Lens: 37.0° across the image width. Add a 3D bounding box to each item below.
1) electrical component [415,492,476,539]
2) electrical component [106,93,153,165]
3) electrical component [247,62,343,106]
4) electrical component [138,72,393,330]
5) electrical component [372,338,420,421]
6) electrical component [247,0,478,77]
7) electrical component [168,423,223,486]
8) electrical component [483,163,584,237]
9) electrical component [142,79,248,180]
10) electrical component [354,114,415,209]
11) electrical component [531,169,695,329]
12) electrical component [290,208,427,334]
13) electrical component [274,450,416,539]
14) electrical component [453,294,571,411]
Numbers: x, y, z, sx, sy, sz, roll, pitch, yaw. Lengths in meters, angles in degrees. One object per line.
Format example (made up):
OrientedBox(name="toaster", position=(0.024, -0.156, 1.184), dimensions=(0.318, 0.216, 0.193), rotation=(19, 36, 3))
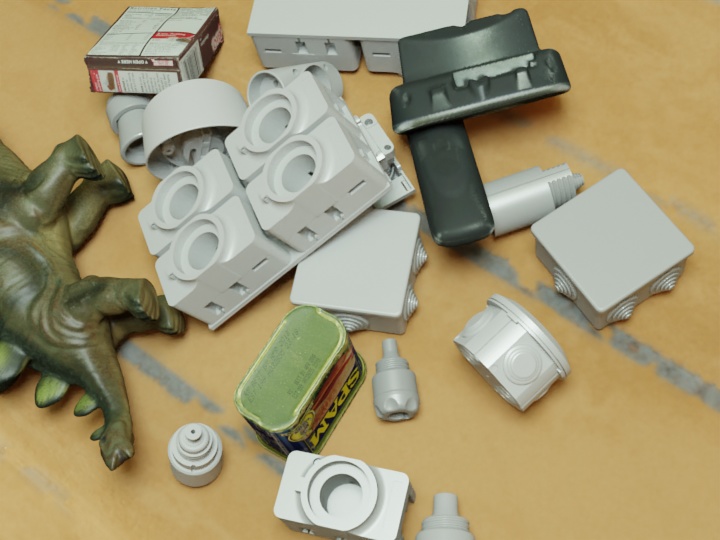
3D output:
OrientedBox(name="electrical component", position=(0.060, 0.189, 0.757), dimensions=(0.048, 0.048, 0.062), rotation=(-2, 59, 9))
OrientedBox(name="electrical component", position=(-0.196, -0.127, 0.944), dimensions=(0.045, 0.045, 0.055), rotation=(-24, 64, -2))
OrientedBox(name="electrical component", position=(-0.051, -0.133, 0.913), dimensions=(0.044, 0.077, 0.079), rotation=(0, 104, 38))
OrientedBox(name="electrical component", position=(-0.081, -0.055, 0.839), dimensions=(0.186, 0.060, 0.105), rotation=(-38, 53, 15))
OrientedBox(name="electrical component", position=(0.026, 0.082, 0.817), dimensions=(0.035, 0.035, 0.061), rotation=(-9, 62, 5))
OrientedBox(name="electrical component", position=(0.006, -0.231, 0.948), dimensions=(0.186, 0.060, 0.105), rotation=(5, 67, 12))
OrientedBox(name="electrical component", position=(-0.122, 0.133, 0.798), dimensions=(0.040, 0.078, 0.040), rotation=(3, 62, -5))
OrientedBox(name="electrical component", position=(0.139, -0.059, 0.857), dimensions=(0.081, 0.043, 0.043), rotation=(-19, 64, 1))
OrientedBox(name="electrical component", position=(-0.133, -0.110, 0.896), dimensions=(0.099, 0.099, 0.064), rotation=(-20, 58, 0))
OrientedBox(name="electrical component", position=(0.006, -0.090, 0.883), dimensions=(0.042, 0.063, 0.081), rotation=(-31, 65, -4))
OrientedBox(name="electrical component", position=(0.191, -0.014, 0.824), dimensions=(0.100, 0.048, 0.099), rotation=(-33, 65, -6))
OrientedBox(name="electrical component", position=(0.000, 0.000, 0.851), dimensions=(0.100, 0.048, 0.099), rotation=(7, 67, 13))
OrientedBox(name="electrical component", position=(-0.010, 0.166, 0.773), dimensions=(0.089, 0.055, 0.050), rotation=(9, 68, 14))
OrientedBox(name="electrical component", position=(0.111, 0.060, 0.788), dimensions=(0.051, 0.080, 0.080), rotation=(-43, 66, -5))
